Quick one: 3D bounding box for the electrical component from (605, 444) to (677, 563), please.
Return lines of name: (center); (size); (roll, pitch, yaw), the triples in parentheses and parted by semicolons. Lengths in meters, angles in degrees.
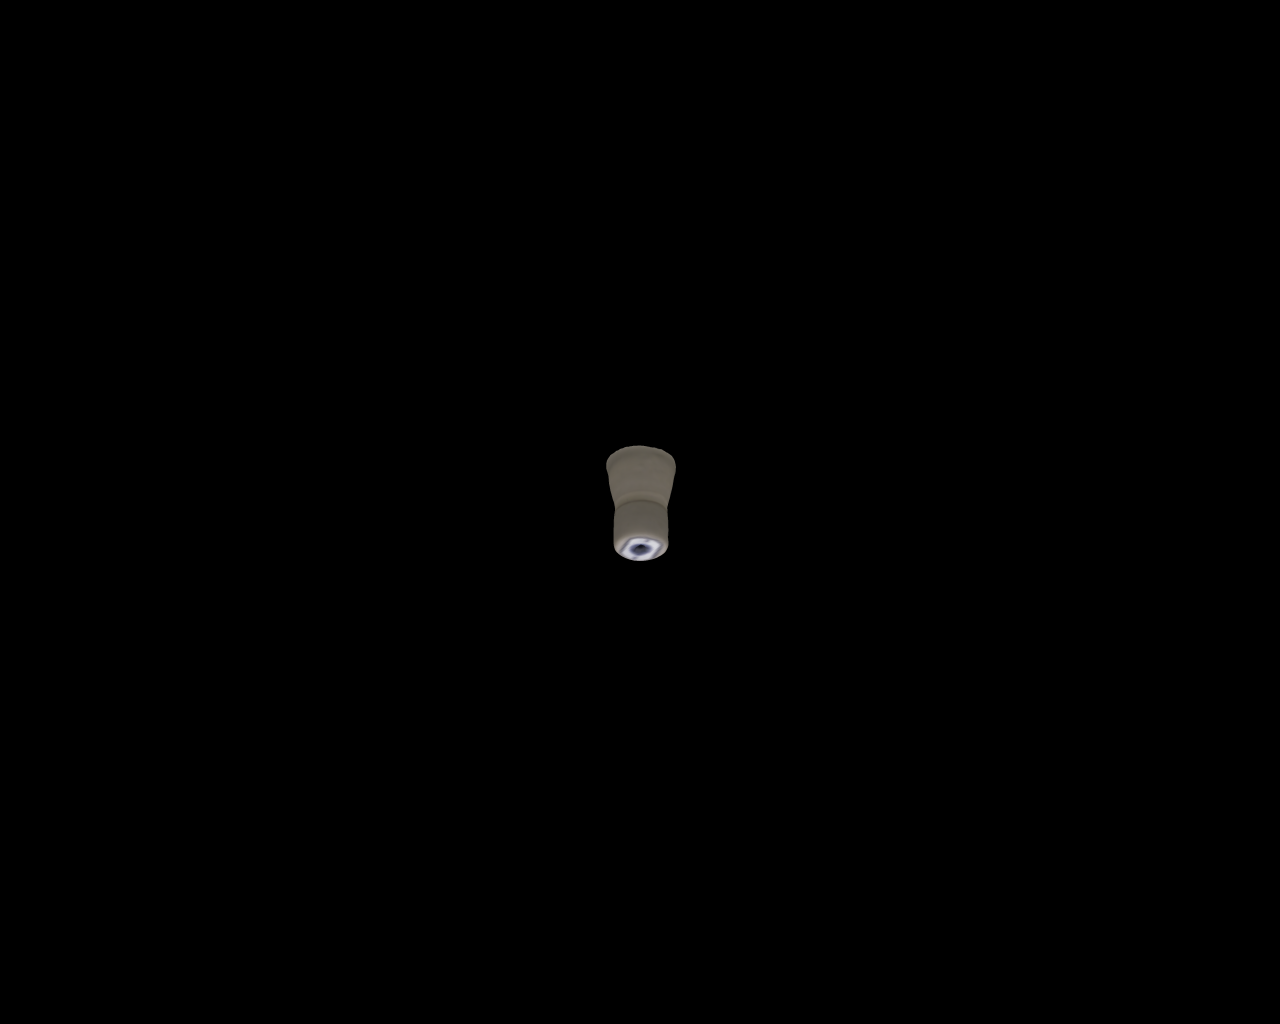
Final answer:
electrical component: (0.001, -0.003, 0.650); (0.044, 0.065, 0.044); (0, -33, 0)
